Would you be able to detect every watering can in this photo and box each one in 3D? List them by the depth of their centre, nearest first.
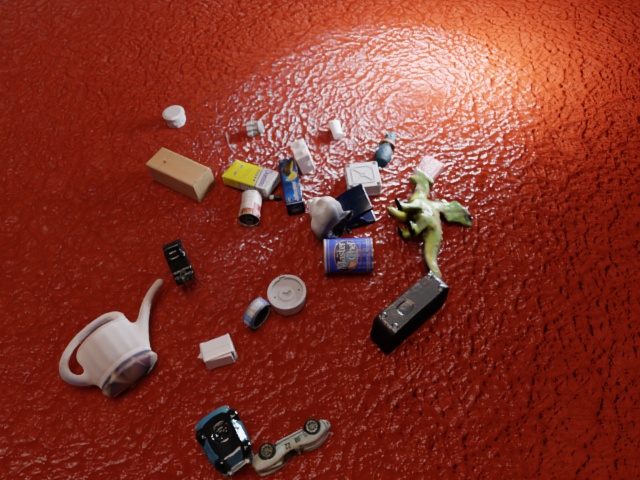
[{"bbox_3d":[-0.517,0.266,1.376,0.227,0.352,0.101,38,-25,25],"label":"watering can"}]

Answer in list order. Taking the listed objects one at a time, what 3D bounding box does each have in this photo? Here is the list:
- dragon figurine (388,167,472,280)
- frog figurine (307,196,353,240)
[{"bbox_3d":[0.356,-0.062,1.569,0.244,0.419,0.119,-13,-35,-16],"label":"dragon figurine"},{"bbox_3d":[0.005,-0.079,1.578,0.124,0.134,0.161,-31,56,-33],"label":"frog figurine"}]
